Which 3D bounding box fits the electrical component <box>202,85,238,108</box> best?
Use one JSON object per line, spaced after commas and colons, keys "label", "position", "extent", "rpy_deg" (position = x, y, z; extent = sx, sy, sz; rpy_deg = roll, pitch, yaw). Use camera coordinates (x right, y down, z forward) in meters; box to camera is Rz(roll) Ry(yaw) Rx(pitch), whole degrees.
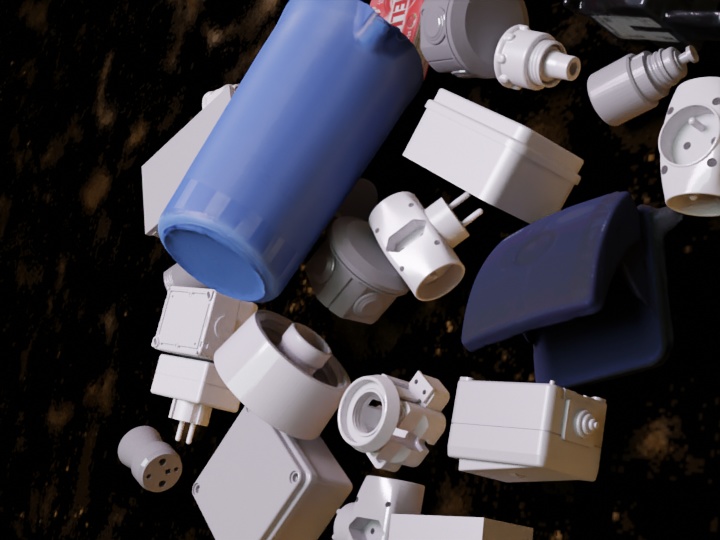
{"label": "electrical component", "position": [-0.127, -0.170, 1.103], "extent": [0.062, 0.048, 0.048], "rpy_deg": [-22, 57, 33]}

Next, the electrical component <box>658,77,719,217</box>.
{"label": "electrical component", "position": [0.229, -0.078, 0.659], "extent": [0.079, 0.044, 0.077], "rpy_deg": [-6, 69, 47]}

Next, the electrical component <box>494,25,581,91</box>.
{"label": "electrical component", "position": [0.135, -0.155, 0.801], "extent": [0.062, 0.048, 0.048], "rpy_deg": [24, 92, 43]}

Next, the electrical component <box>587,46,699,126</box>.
{"label": "electrical component", "position": [0.191, -0.128, 0.727], "extent": [0.078, 0.040, 0.040], "rpy_deg": [-26, 55, 39]}

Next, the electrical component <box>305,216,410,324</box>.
{"label": "electrical component", "position": [0.000, 0.000, 0.856], "extent": [0.051, 0.080, 0.080], "rpy_deg": [-50, 43, 28]}

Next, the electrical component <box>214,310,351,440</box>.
{"label": "electrical component", "position": [-0.056, 0.077, 0.866], "extent": [0.060, 0.108, 0.108], "rpy_deg": [-51, 42, 12]}

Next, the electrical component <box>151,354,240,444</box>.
{"label": "electrical component", "position": [-0.155, 0.123, 1.000], "extent": [0.083, 0.047, 0.075], "rpy_deg": [3, 76, 49]}

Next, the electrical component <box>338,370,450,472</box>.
{"label": "electrical component", "position": [0.021, 0.110, 0.799], "extent": [0.078, 0.057, 0.058], "rpy_deg": [-56, 41, 15]}

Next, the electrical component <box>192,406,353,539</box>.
{"label": "electrical component", "position": [-0.074, 0.178, 0.876], "extent": [0.108, 0.056, 0.108], "rpy_deg": [-57, 41, 14]}

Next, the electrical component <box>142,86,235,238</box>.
{"label": "electrical component", "position": [-0.149, -0.099, 1.080], "extent": [0.150, 0.062, 0.089], "rpy_deg": [-35, 50, 34]}

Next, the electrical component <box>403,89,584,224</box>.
{"label": "electrical component", "position": [0.096, -0.081, 0.783], "extent": [0.113, 0.078, 0.057], "rpy_deg": [37, 102, 49]}

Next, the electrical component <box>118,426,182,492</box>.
{"label": "electrical component", "position": [-0.200, 0.180, 1.026], "extent": [0.055, 0.045, 0.045], "rpy_deg": [31, 97, 49]}

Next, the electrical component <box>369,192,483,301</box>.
{"label": "electrical component", "position": [0.058, -0.029, 0.827], "extent": [0.079, 0.043, 0.077], "rpy_deg": [-37, 59, 8]}

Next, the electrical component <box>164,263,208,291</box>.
{"label": "electrical component", "position": [-0.163, 0.007, 1.063], "extent": [0.081, 0.043, 0.043], "rpy_deg": [-31, 53, 37]}

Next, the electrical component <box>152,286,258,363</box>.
{"label": "electrical component", "position": [-0.146, 0.053, 1.010], "extent": [0.096, 0.061, 0.061], "rpy_deg": [3, 76, 49]}

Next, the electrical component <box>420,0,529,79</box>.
{"label": "electrical component", "position": [0.089, -0.189, 0.840], "extent": [0.051, 0.080, 0.080], "rpy_deg": [8, 80, 55]}

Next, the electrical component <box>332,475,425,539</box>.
{"label": "electrical component", "position": [0.008, 0.191, 0.789], "extent": [0.079, 0.043, 0.077], "rpy_deg": [-5, 70, 48]}

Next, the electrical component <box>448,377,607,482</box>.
{"label": "electrical component", "position": [0.112, 0.106, 0.694], "extent": [0.096, 0.062, 0.061], "rpy_deg": [-4, 71, 48]}
